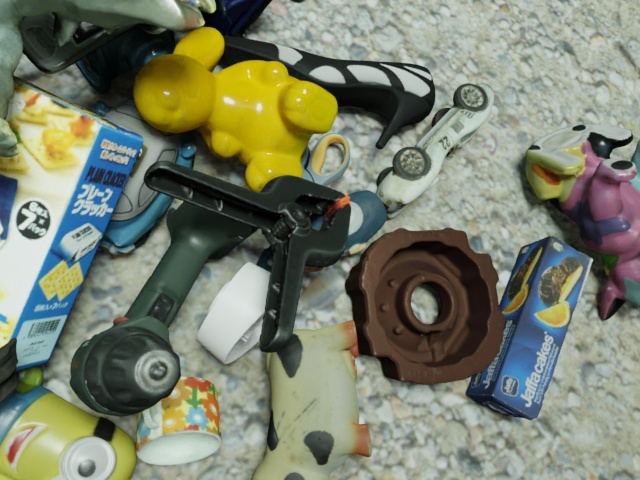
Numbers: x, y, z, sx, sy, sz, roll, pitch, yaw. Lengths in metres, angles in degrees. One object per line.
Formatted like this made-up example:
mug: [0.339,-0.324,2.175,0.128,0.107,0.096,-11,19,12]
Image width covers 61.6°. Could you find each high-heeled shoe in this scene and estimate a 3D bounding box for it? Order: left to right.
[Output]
high-heeled shoe: [0.017,-0.199,0.618,0.249,0.086,0.145,31,61,-5]

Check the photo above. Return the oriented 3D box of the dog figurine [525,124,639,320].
dog figurine: [0.344,-0.015,0.646,0.108,0.192,0.219,-28,120,-22]

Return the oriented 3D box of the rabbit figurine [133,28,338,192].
rabbit figurine: [-0.092,-0.135,0.508,0.173,0.122,0.162,2,46,-40]

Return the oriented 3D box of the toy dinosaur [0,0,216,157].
toy dinosaur: [-0.282,-0.139,0.364,0.405,0.131,0.192,-12,61,16]

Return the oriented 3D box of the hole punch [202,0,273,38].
hole punch: [-0.114,-0.287,0.573,0.092,0.116,0.142,-21,85,-40]

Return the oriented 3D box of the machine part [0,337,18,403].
machine part: [-0.283,0.094,0.396,0.139,0.039,0.084,3,96,21]

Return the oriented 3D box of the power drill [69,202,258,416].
power drill: [-0.126,0.050,0.452,0.086,0.232,0.207,32,55,-21]

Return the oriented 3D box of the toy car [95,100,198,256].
toy car: [-0.189,-0.073,0.517,0.109,0.103,0.161,26,70,-6]

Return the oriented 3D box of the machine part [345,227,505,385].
machine part: [0.114,0.070,0.585,0.179,0.056,0.179,3,77,-15]

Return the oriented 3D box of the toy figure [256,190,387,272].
toy figure: [-0.002,-0.002,0.574,0.154,0.057,0.064,-30,47,-17]

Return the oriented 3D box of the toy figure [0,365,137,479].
toy figure: [-0.242,0.163,0.458,0.180,0.089,0.082,28,105,4]

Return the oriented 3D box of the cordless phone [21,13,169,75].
cordless phone: [-0.191,-0.230,0.451,0.184,0.089,0.146,-41,98,-20]

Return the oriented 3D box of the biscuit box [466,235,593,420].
biscuit box: [0.236,0.097,0.606,0.059,0.063,0.202,29,71,-6]

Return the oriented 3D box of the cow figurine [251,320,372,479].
cow figurine: [-0.016,0.180,0.504,0.127,0.085,0.195,-7,68,6]

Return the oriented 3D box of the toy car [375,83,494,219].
toy car: [0.134,-0.108,0.623,0.056,0.073,0.202,43,71,2]

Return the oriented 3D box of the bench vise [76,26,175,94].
bench vise: [-0.266,-0.226,0.527,0.240,0.129,0.223,-33,84,-23]
